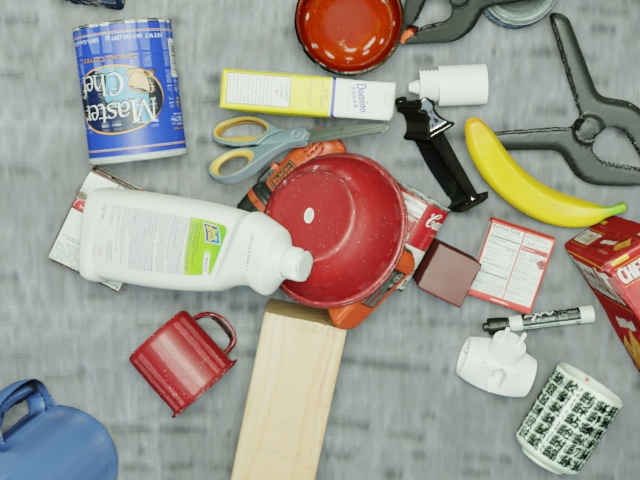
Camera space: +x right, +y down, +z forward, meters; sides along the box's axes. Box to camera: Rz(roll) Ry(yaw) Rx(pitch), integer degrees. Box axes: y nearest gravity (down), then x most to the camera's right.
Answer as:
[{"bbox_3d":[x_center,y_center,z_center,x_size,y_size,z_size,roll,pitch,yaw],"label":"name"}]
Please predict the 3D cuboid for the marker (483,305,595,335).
[{"bbox_3d":[0.239,0.088,1.170,0.121,0.020,0.020,-8,97,2],"label":"marker"}]

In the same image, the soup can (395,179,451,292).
[{"bbox_3d":[0.084,-0.005,1.136,0.068,0.068,0.102,29,97,-3],"label":"soup can"}]

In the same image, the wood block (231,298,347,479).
[{"bbox_3d":[-0.035,0.177,1.149,0.090,0.091,0.206,12,97,0],"label":"wood block"}]

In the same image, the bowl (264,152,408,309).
[{"bbox_3d":[0.002,-0.016,1.045,0.162,0.055,0.162,-7,74,24],"label":"bowl"}]

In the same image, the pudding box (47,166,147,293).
[{"bbox_3d":[-0.230,-0.011,1.155,0.090,0.039,0.113,27,98,-3],"label":"pudding box"}]

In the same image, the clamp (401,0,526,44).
[{"bbox_3d":[0.154,-0.252,1.090,0.120,0.039,0.172,46,123,4],"label":"clamp"}]

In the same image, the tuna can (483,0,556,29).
[{"bbox_3d":[0.207,-0.266,1.120,0.086,0.034,0.086,0,97,1],"label":"tuna can"}]

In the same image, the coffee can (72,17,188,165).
[{"bbox_3d":[-0.196,-0.153,1.105,0.103,0.103,0.140,-6,97,1],"label":"coffee can"}]

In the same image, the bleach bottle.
[{"bbox_3d":[-0.121,0.012,1.045,0.251,0.068,0.102,11,100,30],"label":"bleach bottle"}]

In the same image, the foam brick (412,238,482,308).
[{"bbox_3d":[0.134,0.033,1.135,0.051,0.078,0.053,27,96,-1],"label":"foam brick"}]

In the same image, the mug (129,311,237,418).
[{"bbox_3d":[-0.142,0.123,1.151,0.117,0.093,0.081,-42,90,-26],"label":"mug"}]

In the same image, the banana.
[{"bbox_3d":[0.225,-0.061,1.131,0.197,0.037,0.070,27,118,-11],"label":"banana"}]

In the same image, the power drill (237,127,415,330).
[{"bbox_3d":[-0.007,0.001,1.108,0.184,0.057,0.188,-46,66,12],"label":"power drill"}]

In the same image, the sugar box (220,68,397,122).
[{"bbox_3d":[-0.012,-0.149,1.108,0.176,0.093,0.048,7,98,0],"label":"sugar box"}]

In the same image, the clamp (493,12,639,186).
[{"bbox_3d":[0.272,-0.114,1.136,0.210,0.036,0.165,39,105,-7],"label":"clamp"}]

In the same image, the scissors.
[{"bbox_3d":[-0.034,-0.090,1.093,0.202,0.016,0.096,10,60,32],"label":"scissors"}]

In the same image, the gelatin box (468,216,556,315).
[{"bbox_3d":[0.206,0.027,1.158,0.073,0.030,0.089,18,97,0],"label":"gelatin box"}]

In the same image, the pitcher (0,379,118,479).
[{"bbox_3d":[-0.308,0.249,1.085,0.149,0.242,0.145,33,97,3],"label":"pitcher"}]

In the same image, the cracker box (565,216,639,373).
[{"bbox_3d":[0.347,0.087,1.096,0.072,0.164,0.213,-32,96,2],"label":"cracker box"}]
